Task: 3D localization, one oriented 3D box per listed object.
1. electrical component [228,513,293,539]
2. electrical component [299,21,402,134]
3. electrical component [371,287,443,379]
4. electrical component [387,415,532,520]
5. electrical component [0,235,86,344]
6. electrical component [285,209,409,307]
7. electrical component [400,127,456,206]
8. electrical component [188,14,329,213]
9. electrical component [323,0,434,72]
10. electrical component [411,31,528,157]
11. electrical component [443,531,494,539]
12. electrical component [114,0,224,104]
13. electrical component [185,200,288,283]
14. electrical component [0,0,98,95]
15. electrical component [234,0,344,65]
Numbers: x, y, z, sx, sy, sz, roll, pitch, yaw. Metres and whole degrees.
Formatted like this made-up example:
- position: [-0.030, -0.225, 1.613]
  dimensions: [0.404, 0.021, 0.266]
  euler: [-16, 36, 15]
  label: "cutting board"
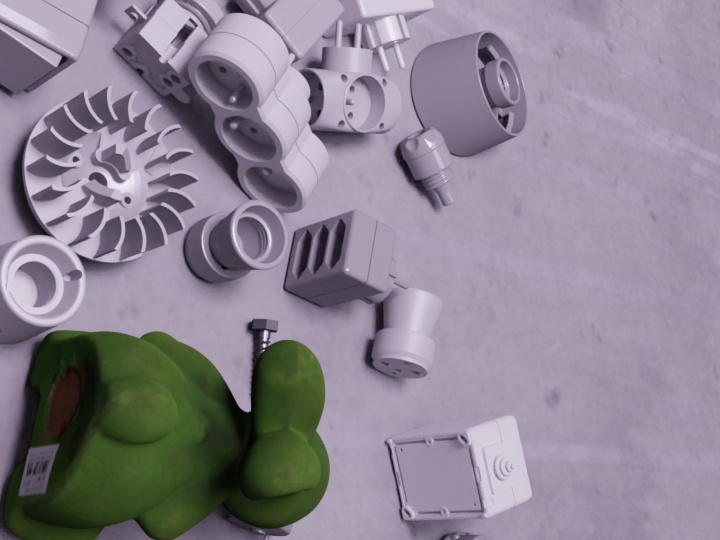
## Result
- position: [-0.056, 0.131, 0.679]
  dimensions: [0.040, 0.040, 0.078]
  euler: [32, 60, -33]
  label: "electrical component"
- position: [-0.010, -0.140, 0.780]
  dimensions: [0.077, 0.044, 0.079]
  euler: [-4, 101, -44]
  label: "electrical component"
- position: [0.034, 0.046, 0.781]
  dimensions: [0.045, 0.045, 0.055]
  euler: [29, 61, -34]
  label: "electrical component"
- position: [0.078, 0.139, 0.762]
  dimensions: [0.061, 0.096, 0.061]
  euler: [-9, 86, -44]
  label: "electrical component"
- position: [-0.183, 0.010, 0.587]
  dimensions: [0.055, 0.047, 0.055]
  euler: [13, 71, -40]
  label: "electrical component"
- position: [0.000, 0.000, 0.746]
  dimensions: [0.077, 0.066, 0.047]
  euler: [27, 62, -35]
  label: "electrical component"
- position: [0.058, -0.079, 0.842]
  dimensions: [0.035, 0.035, 0.061]
  euler: [-41, 110, -41]
  label: "electrical component"
- position: [-0.056, -0.110, 0.705]
  dimensions: [0.073, 0.052, 0.138]
  euler: [-62, 147, -33]
  label: "electrical component"
- position: [0.015, -0.189, 0.822]
  dimensions: [0.083, 0.047, 0.075]
  euler: [-20, 94, -44]
  label: "electrical component"
- position: [0.095, -0.147, 0.890]
  dimensions: [0.099, 0.064, 0.099]
  euler: [28, 55, -49]
  label: "electrical component"
- position: [0.089, 0.213, 0.778]
  dimensions: [0.048, 0.062, 0.048]
  euler: [13, 71, -40]
  label: "electrical component"
- position: [-0.119, -0.150, 0.690]
  dimensions: [0.066, 0.048, 0.055]
  euler: [45, 60, -25]
  label: "electrical component"
- position: [-0.079, -0.017, 0.684]
  dimensions: [0.045, 0.055, 0.045]
  euler: [13, 71, -40]
  label: "electrical component"
- position: [-0.205, -0.147, 0.597]
  dimensions: [0.096, 0.062, 0.061]
  euler: [27, 62, -36]
  label: "electrical component"
- position: [-0.062, -0.186, 0.749]
  dimensions: [0.076, 0.047, 0.065]
  euler: [50, 51, -19]
  label: "electrical component"
